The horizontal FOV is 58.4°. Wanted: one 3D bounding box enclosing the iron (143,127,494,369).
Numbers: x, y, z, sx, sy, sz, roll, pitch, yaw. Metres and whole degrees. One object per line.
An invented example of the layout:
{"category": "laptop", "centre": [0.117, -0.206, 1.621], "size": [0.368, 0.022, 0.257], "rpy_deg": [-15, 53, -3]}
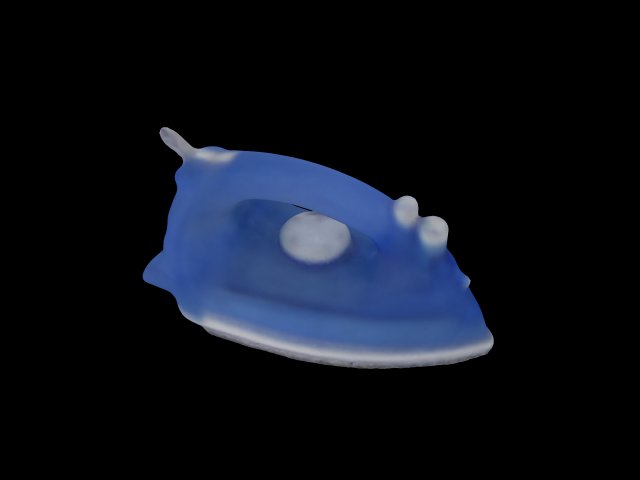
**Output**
{"category": "iron", "centre": [0.004, 0.001, 0.400], "size": [0.257, 0.141, 0.119], "rpy_deg": [13, 47, 12]}
